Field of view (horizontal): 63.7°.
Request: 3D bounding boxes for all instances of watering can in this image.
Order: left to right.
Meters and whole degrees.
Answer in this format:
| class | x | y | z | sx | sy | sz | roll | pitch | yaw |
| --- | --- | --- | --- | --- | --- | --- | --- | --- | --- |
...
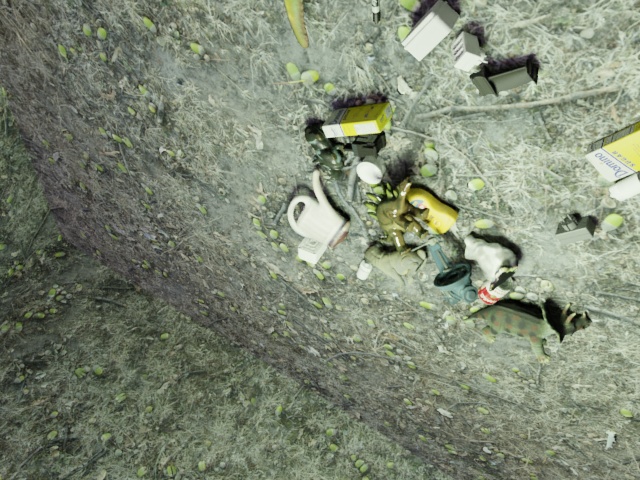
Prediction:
| class | x | y | z | sx | sy | sz | roll | pitch | yaw |
| --- | --- | --- | --- | --- | --- | --- | --- | --- | --- |
| watering can | 0.005 | -0.087 | 1.738 | 0.224 | 0.106 | 0.340 | 34 | -34 | 0 |

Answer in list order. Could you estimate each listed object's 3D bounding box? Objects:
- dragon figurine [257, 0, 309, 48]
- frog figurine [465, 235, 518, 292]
| class | x | y | z | sx | sy | sz | roll | pitch | yaw |
| --- | --- | --- | --- | --- | --- | --- | --- | --- | --- |
| dragon figurine | -0.060 | -0.653 | 1.142 | 0.241 | 0.404 | 0.125 | -16 | 33 | 39 |
| frog figurine | 0.498 | 0.049 | 1.518 | 0.123 | 0.162 | 0.134 | -29 | -33 | -2 |
